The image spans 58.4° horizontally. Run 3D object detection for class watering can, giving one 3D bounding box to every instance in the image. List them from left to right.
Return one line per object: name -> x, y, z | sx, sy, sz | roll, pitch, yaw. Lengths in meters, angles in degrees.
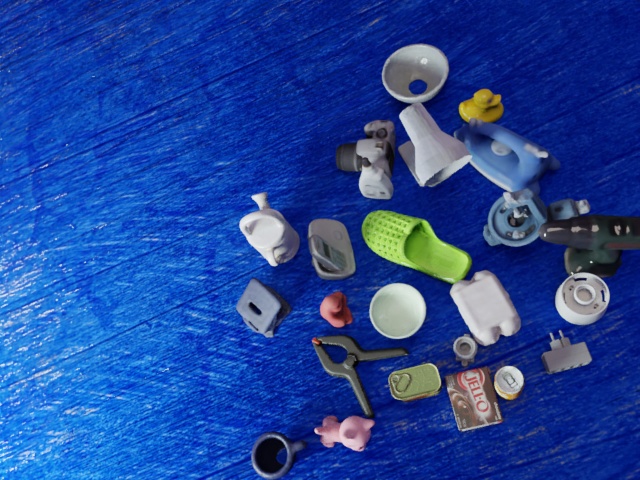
watering can -> -0.126, -0.028, 1.336 | 0.101, 0.194, 0.172 | -36, 64, 0

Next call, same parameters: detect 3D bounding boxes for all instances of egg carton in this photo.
egg carton -> 0.349, 0.141, 1.205 | 0.107, 0.069, 0.150 | -27, 64, 4

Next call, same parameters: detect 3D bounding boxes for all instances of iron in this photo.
iron -> 0.404, -0.213, 1.288 | 0.257, 0.142, 0.119 | 36, 82, 25

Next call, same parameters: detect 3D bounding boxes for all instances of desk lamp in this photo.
desk lamp -> 0.245, -0.200, 1.288 | 0.118, 0.214, 0.203 | -30, 64, 3

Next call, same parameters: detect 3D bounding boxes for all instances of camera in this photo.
camera -> 0.110, -0.222, 1.397 | 0.136, 0.101, 0.143 | 3, 70, 17

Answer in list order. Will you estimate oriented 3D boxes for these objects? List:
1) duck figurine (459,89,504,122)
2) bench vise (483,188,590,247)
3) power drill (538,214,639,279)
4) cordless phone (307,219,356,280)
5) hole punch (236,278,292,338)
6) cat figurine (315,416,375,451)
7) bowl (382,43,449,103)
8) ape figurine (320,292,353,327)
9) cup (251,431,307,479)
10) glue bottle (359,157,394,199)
duck figurine -> 0.385, -0.327, 1.369 | 0.104, 0.086, 0.077 | 3, 70, 17
bench vise -> 0.439, -0.069, 1.178 | 0.207, 0.220, 0.121 | -28, 64, 4
power drill -> 0.542, 0.010, 1.124 | 0.229, 0.209, 0.075 | -5, 68, 14
cordless phone -> 0.012, 0.005, 1.289 | 0.094, 0.185, 0.147 | -18, 65, 8
hole punch -> -0.135, 0.158, 1.323 | 0.108, 0.091, 0.101 | 38, 83, 25
cat figurine -> 0.052, 0.391, 1.163 | 0.127, 0.118, 0.067 | -1, 69, 16
bowl -> 0.244, -0.407, 1.446 | 0.167, 0.075, 0.167 | -5, 68, 14
ape figurine -> 0.033, 0.150, 1.278 | 0.076, 0.092, 0.078 | 13, 73, 20
cup -> -0.073, 0.443, 1.191 | 0.117, 0.095, 0.091 | -23, 65, 6
glue bottle -> 0.121, -0.146, 1.324 | 0.078, 0.173, 0.037 | 8, 72, 19
